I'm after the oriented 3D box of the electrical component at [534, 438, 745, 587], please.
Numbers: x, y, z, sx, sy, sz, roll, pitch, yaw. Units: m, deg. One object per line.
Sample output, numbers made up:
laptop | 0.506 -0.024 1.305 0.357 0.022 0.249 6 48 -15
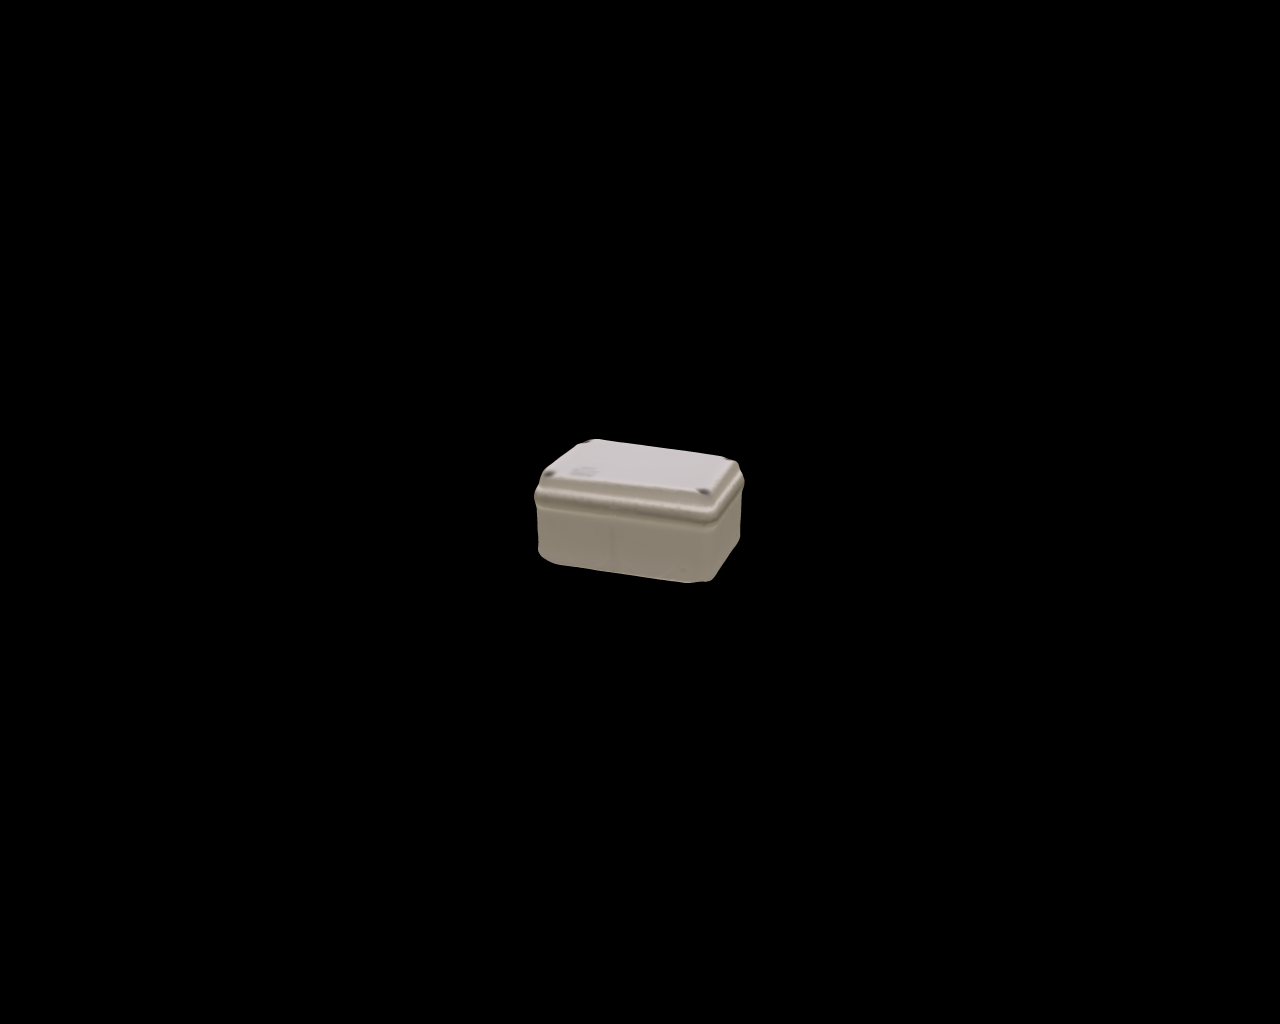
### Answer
electrical component | 0.001 -0.003 0.650 0.113 0.057 0.078 8 24 18
